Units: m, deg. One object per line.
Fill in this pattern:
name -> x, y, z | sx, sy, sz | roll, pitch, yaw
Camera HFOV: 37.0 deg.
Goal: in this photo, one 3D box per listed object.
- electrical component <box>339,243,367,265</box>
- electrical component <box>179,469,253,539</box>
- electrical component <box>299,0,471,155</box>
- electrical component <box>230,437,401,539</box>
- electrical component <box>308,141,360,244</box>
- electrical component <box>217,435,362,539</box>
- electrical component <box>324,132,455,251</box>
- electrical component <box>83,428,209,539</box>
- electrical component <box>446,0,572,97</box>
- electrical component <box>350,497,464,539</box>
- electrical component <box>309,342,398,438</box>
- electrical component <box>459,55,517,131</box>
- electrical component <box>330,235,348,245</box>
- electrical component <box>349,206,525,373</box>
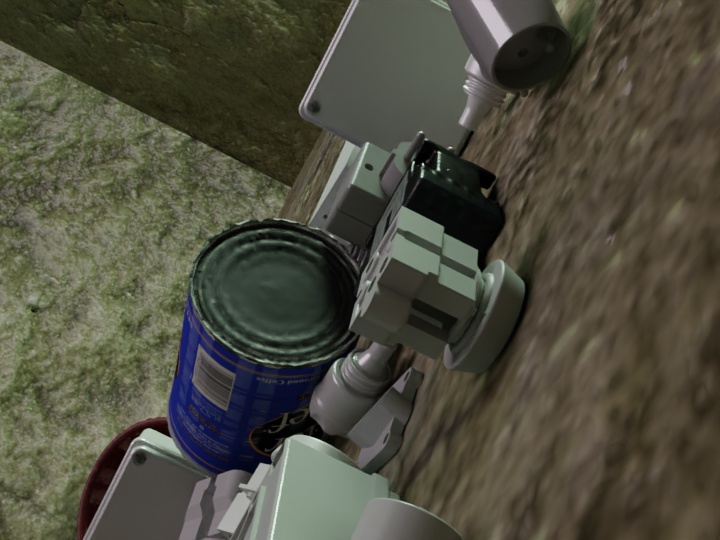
electrical component -> 0.000, 0.000, 0.661 | 0.048, 0.062, 0.048 | -62, 7, 14
electrical component -> -0.074, 0.158, 0.630 | 0.078, 0.058, 0.057 | -25, 36, 38
electrical component -> 0.030, -0.129, 0.726 | 0.108, 0.109, 0.056 | -63, 5, 7
electrical component -> -0.032, 0.139, 0.413 | 0.108, 0.056, 0.108 | -61, 7, 16
electrical component -> 0.026, -0.097, 0.830 | 0.089, 0.062, 0.150 | -53, 13, 56
electrical component -> -0.028, 0.111, 0.502 | 0.048, 0.066, 0.055 | 1, 49, 43
electrical component -> 0.027, -0.047, 0.620 | 0.076, 0.066, 0.047 | -57, 9, 41
electrical component -> -0.120, 0.176, 0.705 | 0.108, 0.109, 0.056 | -63, 4, 0
electrical component -> 0.078, -0.124, 0.567 | 0.079, 0.043, 0.077 | 63, -176, -55
electrical component -> 0.006, 0.104, 0.332 | 0.065, 0.044, 0.044 | -62, 5, -29
electrical component -> 0.000, 0.058, 0.566 | 0.061, 0.035, 0.035 | -57, 9, 29
electrical component -> 0.076, -0.111, 0.626 | 0.035, 0.035, 0.061 | -85, 20, -72
electrical component -> -0.011, -0.036, 0.895 | 0.078, 0.058, 0.057 | -141, 75, -83
electrical component -> 0.031, 0.011, 0.425 | 0.048, 0.055, 0.066 | -60, 8, 29
